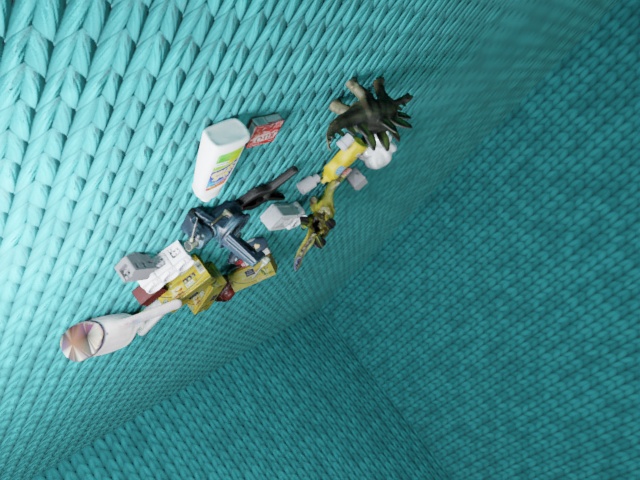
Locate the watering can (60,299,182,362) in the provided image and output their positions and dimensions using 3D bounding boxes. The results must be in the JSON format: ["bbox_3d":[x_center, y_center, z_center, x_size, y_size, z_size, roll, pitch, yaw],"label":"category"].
[{"bbox_3d":[-0.581,0.253,1.475,0.345,0.105,0.224,-29,171,18],"label":"watering can"}]

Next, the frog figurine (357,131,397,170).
[{"bbox_3d":[0.206,-0.318,1.764,0.138,0.124,0.157,-9,164,-27],"label":"frog figurine"}]

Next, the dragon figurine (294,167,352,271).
[{"bbox_3d":[0.006,-0.093,1.856,0.402,0.122,0.248,-60,-178,34],"label":"dragon figurine"}]
